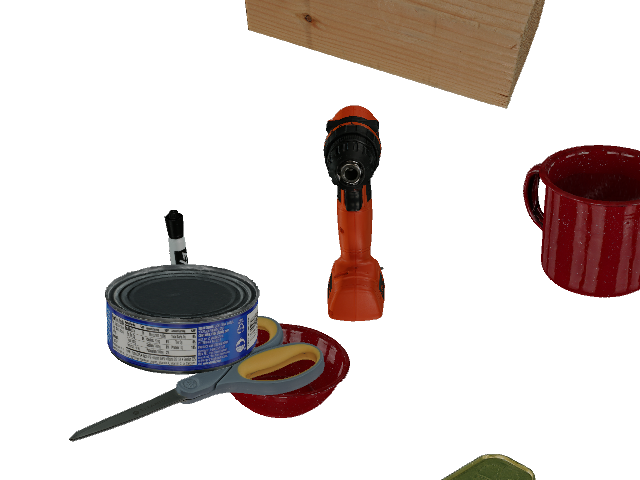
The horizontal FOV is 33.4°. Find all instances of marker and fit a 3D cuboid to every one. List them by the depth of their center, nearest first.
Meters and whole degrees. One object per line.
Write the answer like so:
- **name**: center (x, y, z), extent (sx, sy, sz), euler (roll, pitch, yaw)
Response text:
- **marker**: center (-0.148, 0.024, 1.117), extent (0.020, 0.121, 0.020), euler (-2, 27, 1)

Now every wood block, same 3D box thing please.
- **wood block**: center (0.055, -0.183, 0.778), extent (0.206, 0.090, 0.091), euler (19, -26, 11)

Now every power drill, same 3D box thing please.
- **power drill**: center (0.033, -0.023, 1.005), extent (0.057, 0.188, 0.184), euler (1, 20, 4)

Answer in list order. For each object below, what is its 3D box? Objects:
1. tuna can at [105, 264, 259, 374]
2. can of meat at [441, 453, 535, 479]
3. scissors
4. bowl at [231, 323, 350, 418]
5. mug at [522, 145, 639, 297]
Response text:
- **tuna can**: center (-0.077, 0.043, 0.600), extent (0.086, 0.034, 0.086), euler (2, 18, -1)
- **can of meat**: center (0.131, 0.240, 0.889), extent (0.101, 0.084, 0.058), euler (-21, 28, -35)
- **scissors**: center (-0.097, 0.101, 0.817), extent (0.201, 0.016, 0.096), euler (-10, 34, -17)
- **bowl**: center (-0.047, 0.160, 1.253), extent (0.162, 0.055, 0.162), euler (3, 25, -1)
- **mug**: center (0.194, -0.017, 0.775), extent (0.093, 0.081, 0.117), euler (-26, 37, -34)
